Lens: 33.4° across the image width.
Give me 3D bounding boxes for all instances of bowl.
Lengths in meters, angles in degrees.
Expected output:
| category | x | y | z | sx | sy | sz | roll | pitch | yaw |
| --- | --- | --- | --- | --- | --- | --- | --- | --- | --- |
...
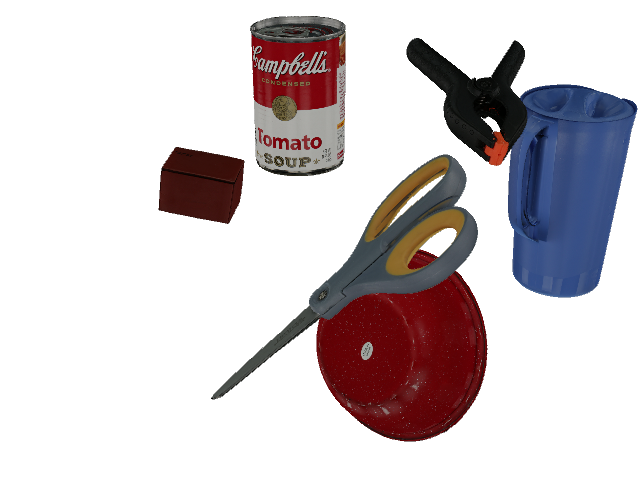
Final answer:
| category | x | y | z | sx | sy | sz | roll | pitch | yaw |
| --- | --- | --- | --- | --- | --- | --- | --- | --- | --- |
| bowl | 0.051 | 0.085 | 0.863 | 0.162 | 0.162 | 0.055 | 0 | 0 | 37 |

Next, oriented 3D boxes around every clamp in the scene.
| category | x | y | z | sx | sy | sz | roll | pitch | yaw |
| --- | --- | --- | --- | --- | --- | --- | --- | --- | --- |
| clamp | 0.143 | -0.141 | 1.025 | 0.120 | 0.039 | 0.171 | 2 | 44 | 2 |

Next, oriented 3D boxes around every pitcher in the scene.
| category | x | y | z | sx | sy | sz | roll | pitch | yaw |
| --- | --- | --- | --- | --- | --- | --- | --- | --- | --- |
| pitcher | 0.288 | -0.055 | 1.280 | 0.149 | 0.243 | 0.145 | 2 | 26 | 1 |

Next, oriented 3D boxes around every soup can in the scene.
| category | x | y | z | sx | sy | sz | roll | pitch | yaw |
| --- | --- | --- | --- | --- | --- | --- | --- | --- | --- |
| soup can | -0.016 | -0.106 | 0.775 | 0.068 | 0.102 | 0.068 | 0 | 25 | 0 |

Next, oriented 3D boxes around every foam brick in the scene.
| category | x | y | z | sx | sy | sz | roll | pitch | yaw |
| --- | --- | --- | --- | --- | --- | --- | --- | --- | --- |
| foam brick | -0.123 | -0.058 | 1.107 | 0.078 | 0.051 | 0.053 | 11 | 32 | 5 |

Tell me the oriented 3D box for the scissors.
| category | x | y | z | sx | sy | sz | roll | pitch | yaw |
| --- | --- | --- | --- | --- | --- | --- | --- | --- | --- |
| scissors | 0.016 | 0.036 | 0.598 | 0.016 | 0.202 | 0.096 | 39 | 4 | -28 |
